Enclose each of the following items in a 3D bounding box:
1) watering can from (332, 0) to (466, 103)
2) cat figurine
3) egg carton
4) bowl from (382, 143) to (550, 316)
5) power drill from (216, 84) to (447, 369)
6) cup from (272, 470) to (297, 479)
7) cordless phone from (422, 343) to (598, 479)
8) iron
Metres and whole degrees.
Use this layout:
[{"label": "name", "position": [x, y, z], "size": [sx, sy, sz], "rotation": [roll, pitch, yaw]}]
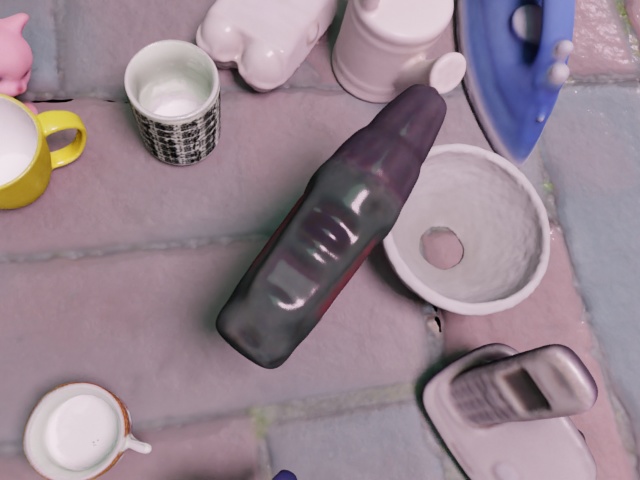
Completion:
[{"label": "watering can", "position": [0.082, -0.219, 0.552], "size": [0.173, 0.194, 0.101], "rotation": [43, 72, 5]}, {"label": "cat figurine", "position": [-0.307, -0.147, 0.505], "size": [0.128, 0.117, 0.067], "rotation": [-23, 78, -15]}, {"label": "egg carton", "position": [-0.052, -0.229, 0.598], "size": [0.107, 0.069, 0.150], "rotation": [30, 71, 1]}, {"label": "bowl", "position": [0.130, -0.004, 0.558], "size": [0.167, 0.074, 0.167], "rotation": [3, 73, -9]}, {"label": "power drill", "position": [0.004, 0.002, 0.464], "size": [0.075, 0.208, 0.230], "rotation": [35, 71, 3]}, {"label": "cup", "position": [-0.067, 0.223, 0.445], "size": [0.091, 0.095, 0.118], "rotation": [44, 72, 6]}, {"label": "cordless phone", "position": [0.172, 0.152, 0.459], "size": [0.094, 0.185, 0.147], "rotation": [-34, 81, -17]}, {"label": "iron", "position": [0.226, -0.219, 0.604], "size": [0.119, 0.141, 0.258], "rotation": [2, 73, -9]}]
